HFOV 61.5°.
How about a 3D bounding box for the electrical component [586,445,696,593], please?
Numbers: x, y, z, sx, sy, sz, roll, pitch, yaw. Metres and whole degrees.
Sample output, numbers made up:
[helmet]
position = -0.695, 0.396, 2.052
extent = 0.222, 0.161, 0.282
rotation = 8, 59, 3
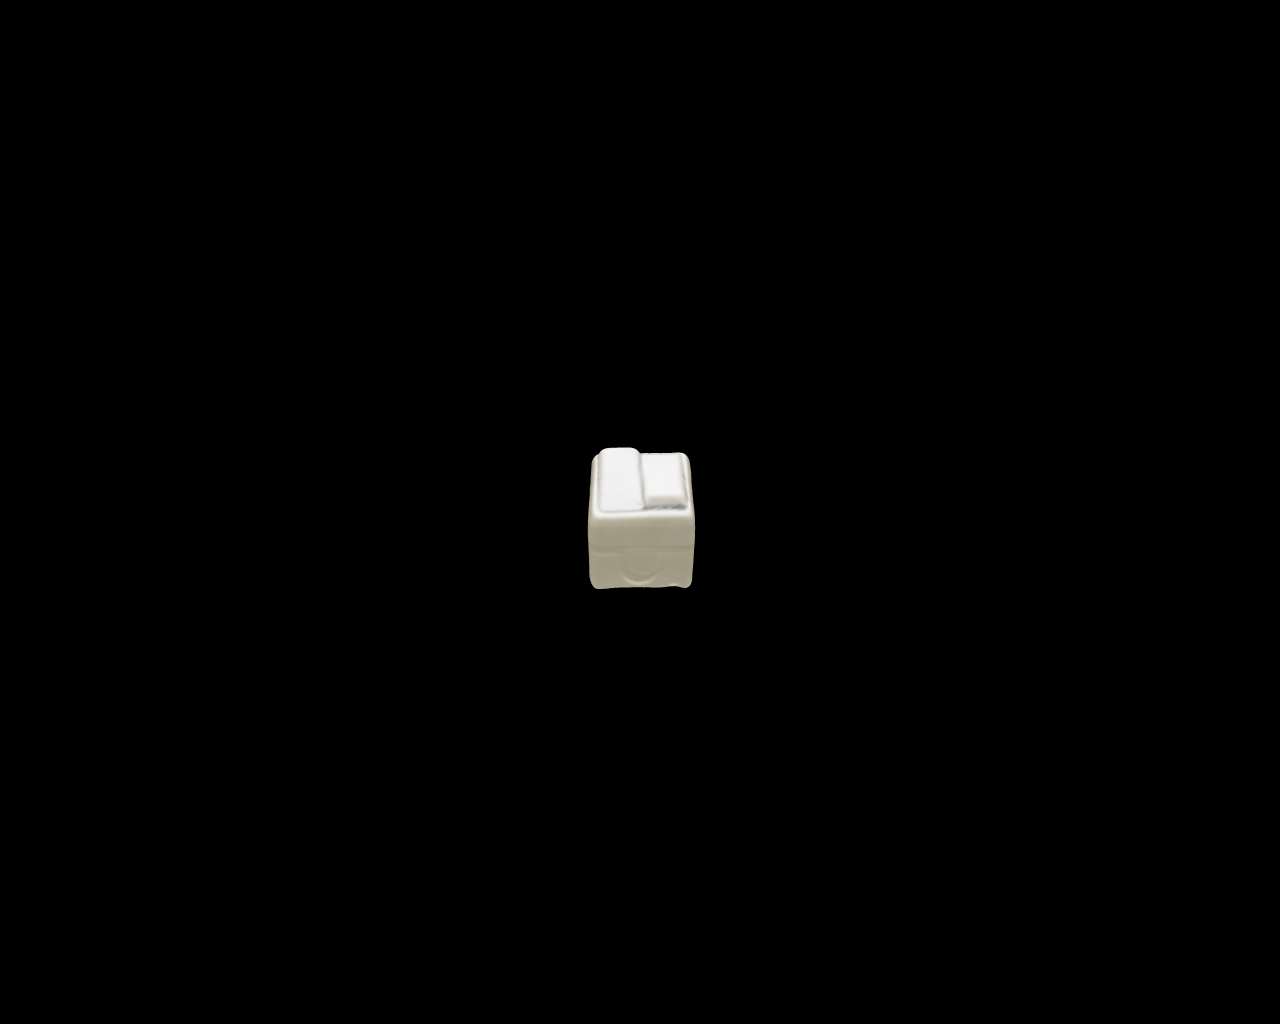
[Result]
[electrical component]
position = 0.001, -0.003, 0.650
extent = 0.062, 0.061, 0.096
rotation = 0, 32, 0
